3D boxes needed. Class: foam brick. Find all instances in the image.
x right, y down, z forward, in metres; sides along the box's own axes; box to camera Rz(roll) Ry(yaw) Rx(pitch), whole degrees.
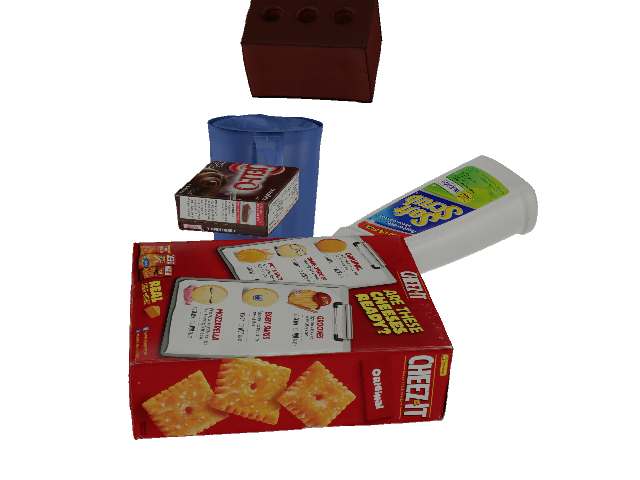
[{"bbox_3d":[-0.004,-0.121,0.651,0.078,0.053,0.051,4,-30,11],"label":"foam brick"}]

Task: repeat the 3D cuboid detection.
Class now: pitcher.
[{"bbox_3d":[-0.066,-0.023,1.248,0.145,0.243,0.148,13,19,38],"label":"pitcher"}]

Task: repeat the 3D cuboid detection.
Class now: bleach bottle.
[{"bbox_3d":[0.100,-0.003,1.117,0.250,0.068,0.103,-26,44,-22],"label":"bleach bottle"}]

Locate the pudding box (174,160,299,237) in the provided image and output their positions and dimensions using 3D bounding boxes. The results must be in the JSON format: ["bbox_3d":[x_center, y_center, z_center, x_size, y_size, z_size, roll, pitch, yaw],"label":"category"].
[{"bbox_3d":[-0.075,-0.041,0.999,0.090,0.039,0.113,4,23,12],"label":"pudding box"}]

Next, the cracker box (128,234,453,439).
[{"bbox_3d":[-0.029,0.065,0.772,0.213,0.072,0.164,-2,29,-8],"label":"cracker box"}]
